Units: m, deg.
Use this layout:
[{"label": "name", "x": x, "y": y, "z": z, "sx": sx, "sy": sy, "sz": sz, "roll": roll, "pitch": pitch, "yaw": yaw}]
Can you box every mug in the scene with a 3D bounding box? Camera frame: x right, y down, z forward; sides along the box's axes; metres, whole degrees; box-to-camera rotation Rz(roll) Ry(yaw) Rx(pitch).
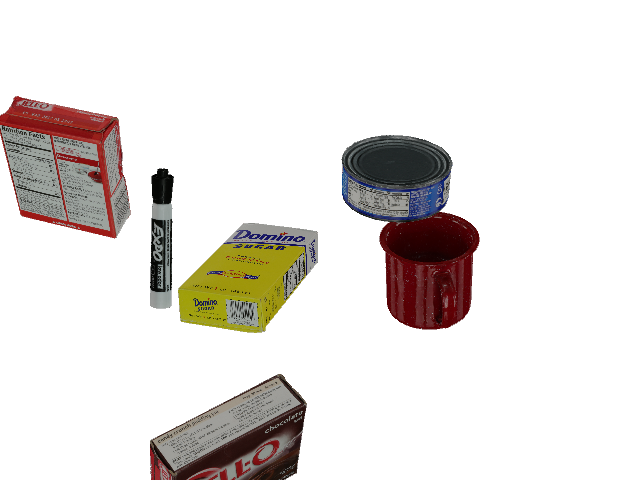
[{"label": "mug", "x": 0.106, "y": 0.037, "z": 1.004, "sx": 0.093, "sy": 0.081, "sz": 0.117, "roll": -10, "pitch": 33, "yaw": -10}]

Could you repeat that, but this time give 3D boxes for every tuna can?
[{"label": "tuna can", "x": 0.059, "y": -0.049, "z": 0.835, "sx": 0.086, "sy": 0.034, "sz": 0.086, "roll": 0, "pitch": 32, "yaw": 0}]

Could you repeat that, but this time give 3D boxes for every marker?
[{"label": "marker", "x": -0.136, "y": -0.001, "z": 0.911, "sx": 0.020, "sy": 0.121, "sz": 0.020, "roll": 3, "pitch": 16, "yaw": -1}]

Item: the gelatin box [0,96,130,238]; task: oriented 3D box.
[{"label": "gelatin box", "x": -0.169, "y": -0.049, "z": 0.712, "sx": 0.073, "sy": 0.089, "sz": 0.030, "roll": 12, "pitch": 45, "yaw": 11}]

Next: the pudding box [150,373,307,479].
[{"label": "pudding box", "x": -0.067, "y": 0.156, "z": 0.767, "sx": 0.113, "sy": 0.090, "sz": 0.039, "roll": -26, "pitch": 55, "yaw": -29}]

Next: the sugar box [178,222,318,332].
[{"label": "sugar box", "x": -0.073, "y": 0.035, "z": 1.138, "sx": 0.093, "sy": 0.048, "sz": 0.176, "roll": 7, "pitch": 28, "yaw": 17}]
